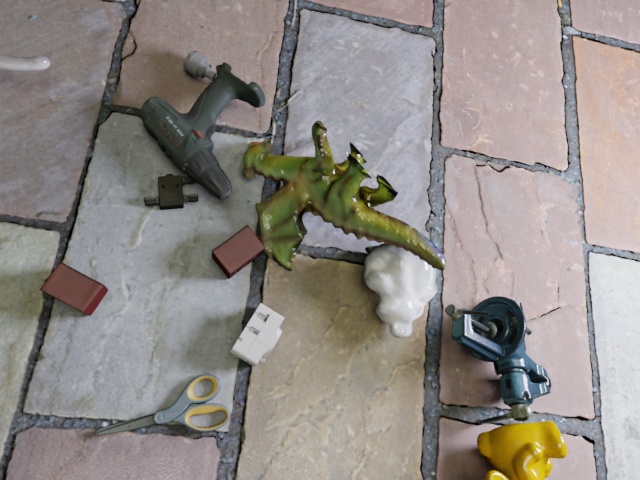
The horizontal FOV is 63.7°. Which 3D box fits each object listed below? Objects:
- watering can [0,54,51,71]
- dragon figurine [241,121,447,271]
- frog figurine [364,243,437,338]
[{"bbox_3d":[-0.657,-0.304,0.855,0.350,0.102,0.226,-27,80,-18],"label":"watering can"},{"bbox_3d":[0.003,-0.046,0.906,0.241,0.122,0.415,-41,72,14],"label":"dragon figurine"},{"bbox_3d":[0.140,0.085,0.905,0.136,0.121,0.163,23,57,-25],"label":"frog figurine"}]
